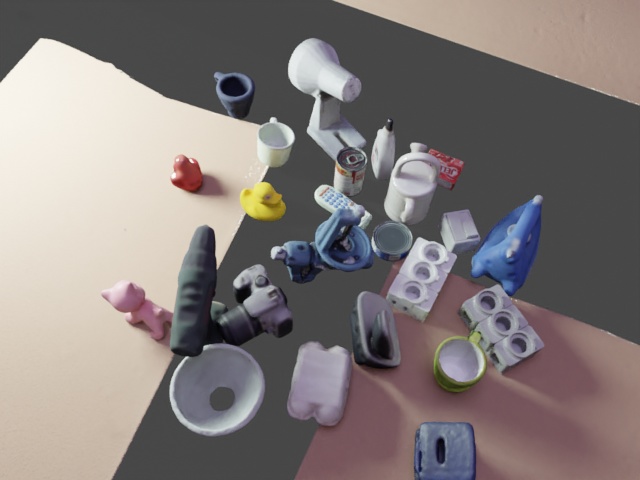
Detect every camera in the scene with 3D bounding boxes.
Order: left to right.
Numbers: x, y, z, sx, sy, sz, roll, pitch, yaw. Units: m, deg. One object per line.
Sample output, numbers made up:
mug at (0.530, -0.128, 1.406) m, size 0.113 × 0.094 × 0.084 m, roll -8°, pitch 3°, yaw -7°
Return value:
camera at (-0.138, 0.134, 1.112) m, size 0.137 × 0.101 × 0.143 m, roll -28°, pitch 65°, yaw -18°

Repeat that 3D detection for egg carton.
egg carton at (0.001, 0.265, 1.062) m, size 0.107 × 0.069 × 0.150 m, roll 10°, pitch 60°, yaw 3°

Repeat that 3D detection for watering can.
watering can at (0.199, -0.130, 1.231) m, size 0.101 × 0.194 × 0.172 m, roll -8°, pitch 61°, yaw -8°

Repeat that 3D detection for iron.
iron at (0.420, -0.017, 1.207) m, size 0.118 × 0.141 × 0.259 m, roll 29°, pitch 62°, yaw 13°

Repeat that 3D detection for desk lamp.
desk lamp at (0.025, -0.331, 1.327) m, size 0.118 × 0.213 × 0.203 m, roll -33°, pitch 66°, yaw -20°

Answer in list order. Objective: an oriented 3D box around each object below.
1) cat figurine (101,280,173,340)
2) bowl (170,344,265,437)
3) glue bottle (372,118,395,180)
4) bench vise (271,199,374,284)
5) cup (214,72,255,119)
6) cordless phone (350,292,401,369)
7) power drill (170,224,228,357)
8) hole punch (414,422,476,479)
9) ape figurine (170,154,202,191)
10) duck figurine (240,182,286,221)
cat figurine at (-0.347, 0.123, 1.098) m, size 0.127 × 0.118 × 0.067 m, roll 25°, pitch 62°, yaw 11°
bowl at (-0.183, 0.279, 1.041) m, size 0.167 × 0.075 × 0.167 m, roll 1°, pitch 60°, yaw -2°
glue bottle at (0.146, -0.213, 1.288) m, size 0.037 × 0.173 × 0.078 m, roll -9°, pitch 61°, yaw -8°
bench vise at (0.016, 0.013, 1.122) m, size 0.208 × 0.220 × 0.121 m, roll -22°, pitch 63°, yaw -15°
cup at (-0.211, -0.349, 1.393) m, size 0.117 × 0.095 × 0.092 m, roll 38°, pitch 65°, yaw 18°
cordless phone at (0.111, 0.152, 1.067) m, size 0.094 × 0.185 × 0.147 m, roll -6°, pitch 60°, yaw -6°
power drill at (-0.220, 0.115, 1.057) m, size 0.075 × 0.208 × 0.229 m, roll 4°, pitch 60°, yaw 0°
hole punch at (0.215, 0.375, 0.997) m, size 0.101 × 0.091 × 0.108 m, roll 6°, pitch 60°, yaw 0°
ape figurine at (-0.301, -0.157, 1.278) m, size 0.078 × 0.092 × 0.076 m, roll -32°, pitch 66°, yaw -19°
duck figurine at (-0.126, -0.094, 1.255) m, size 0.104 × 0.086 × 0.077 m, roll 21°, pitch 61°, yaw 9°
